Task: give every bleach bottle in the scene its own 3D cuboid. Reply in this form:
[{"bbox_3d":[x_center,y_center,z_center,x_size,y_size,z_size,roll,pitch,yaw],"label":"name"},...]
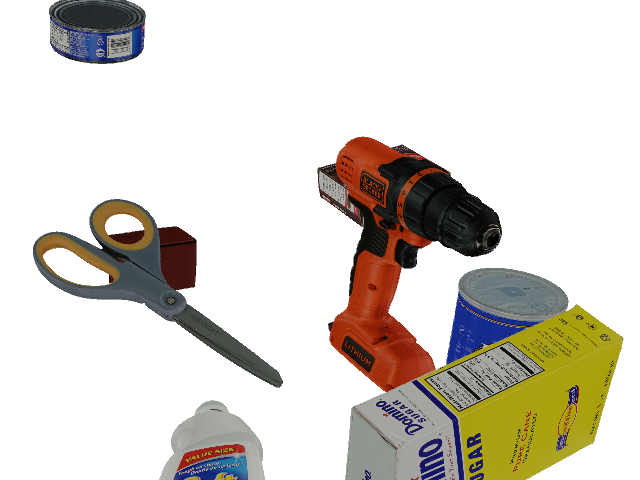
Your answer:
[{"bbox_3d":[-0.092,0.208,0.825,0.102,0.068,0.251,-3,27,-4],"label":"bleach bottle"}]

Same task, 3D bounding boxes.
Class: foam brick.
[{"bbox_3d":[-0.170,0.021,1.074,0.078,0.051,0.053,-8,21,-26],"label":"foam brick"}]

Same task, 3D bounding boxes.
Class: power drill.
[{"bbox_3d":[0.069,0.026,0.860,0.057,0.188,0.185,-7,27,-30],"label":"power drill"}]

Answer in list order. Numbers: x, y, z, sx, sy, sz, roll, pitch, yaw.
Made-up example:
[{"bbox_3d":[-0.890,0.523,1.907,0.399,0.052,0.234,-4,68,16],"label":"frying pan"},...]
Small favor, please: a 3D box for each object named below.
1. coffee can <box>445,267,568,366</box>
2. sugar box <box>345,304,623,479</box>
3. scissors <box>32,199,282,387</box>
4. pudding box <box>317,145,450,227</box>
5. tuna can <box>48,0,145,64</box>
[{"bbox_3d":[0.173,0.110,1.026,0.103,0.140,0.103,6,22,-3],"label":"coffee can"},{"bbox_3d":[0.097,0.110,0.630,0.175,0.093,0.048,-22,42,-31],"label":"sugar box"},{"bbox_3d":[-0.100,0.028,0.736,0.202,0.096,0.016,20,-39,11],"label":"scissors"},{"bbox_3d":[0.066,-0.059,1.122,0.113,0.039,0.090,-19,31,-23],"label":"pudding box"},{"bbox_3d":[-0.202,-0.191,0.967,0.086,0.034,0.086,5,31,-4],"label":"tuna can"}]
